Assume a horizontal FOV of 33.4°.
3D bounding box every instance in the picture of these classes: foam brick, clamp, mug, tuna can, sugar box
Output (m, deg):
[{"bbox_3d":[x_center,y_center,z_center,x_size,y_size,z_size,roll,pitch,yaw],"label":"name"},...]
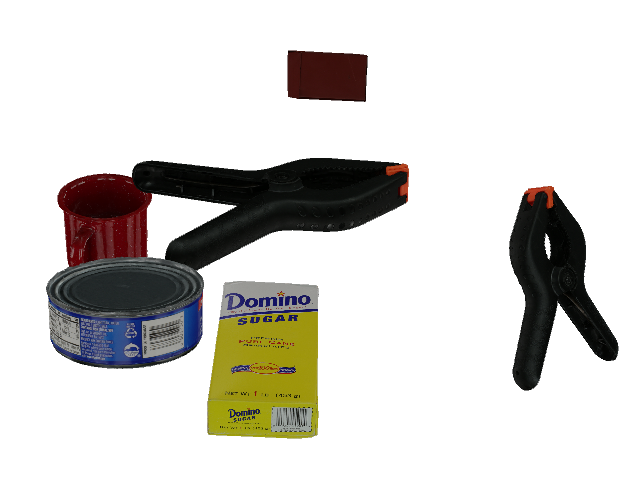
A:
[{"bbox_3d":[0.007,-0.179,1.162,0.078,0.051,0.053,0,11,-16],"label":"foam brick"},{"bbox_3d":[0.194,0.043,0.914,0.120,0.171,0.039,-23,7,-39],"label":"clamp"},{"bbox_3d":[-0.220,-0.004,1.074,0.093,0.081,0.117,10,33,8],"label":"mug"},{"bbox_3d":[-0.037,-0.035,0.803,0.209,0.036,0.165,-11,29,-21],"label":"clamp"},{"bbox_3d":[-0.107,0.039,0.592,0.086,0.034,0.086,2,19,-1],"label":"tuna can"},{"bbox_3d":[-0.048,0.101,0.953,0.093,0.048,0.176,3,34,-2],"label":"sugar box"}]
